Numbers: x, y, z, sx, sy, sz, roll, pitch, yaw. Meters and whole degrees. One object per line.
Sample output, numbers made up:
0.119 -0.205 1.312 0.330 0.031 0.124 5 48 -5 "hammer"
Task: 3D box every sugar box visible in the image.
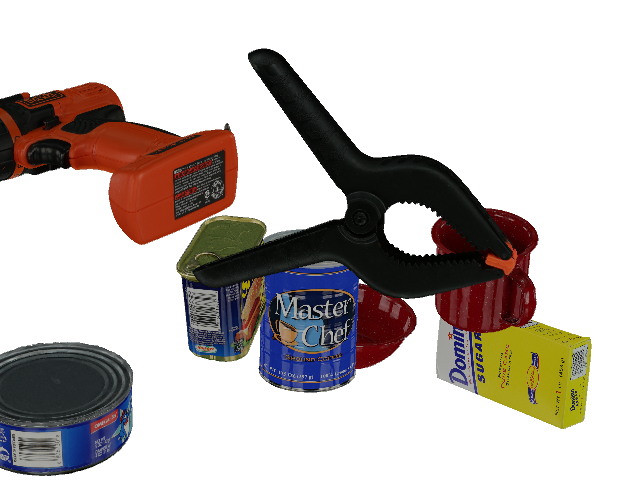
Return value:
0.202 0.127 1.143 0.048 0.093 0.177 -10 18 -43 "sugar box"

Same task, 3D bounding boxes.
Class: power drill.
-0.164 -0.055 0.720 0.188 0.057 0.184 21 33 32 "power drill"

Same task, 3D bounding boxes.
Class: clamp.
0.026 -0.028 0.687 0.210 0.165 0.036 12 17 11 "clamp"

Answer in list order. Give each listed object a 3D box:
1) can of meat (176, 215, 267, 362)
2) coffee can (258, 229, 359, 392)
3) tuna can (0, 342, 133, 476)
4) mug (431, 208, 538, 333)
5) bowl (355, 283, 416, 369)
-0.079 0.040 0.897 0.057 0.084 0.102 5 30 10 "can of meat"
-0.012 0.070 1.095 0.103 0.140 0.103 1 19 -1 "coffee can"
-0.144 0.089 0.574 0.086 0.034 0.086 2 23 -1 "tuna can"
0.150 0.034 0.945 0.093 0.081 0.117 -18 35 -26 "mug"
0.034 0.110 1.299 0.162 0.055 0.162 4 24 -2 "bowl"
